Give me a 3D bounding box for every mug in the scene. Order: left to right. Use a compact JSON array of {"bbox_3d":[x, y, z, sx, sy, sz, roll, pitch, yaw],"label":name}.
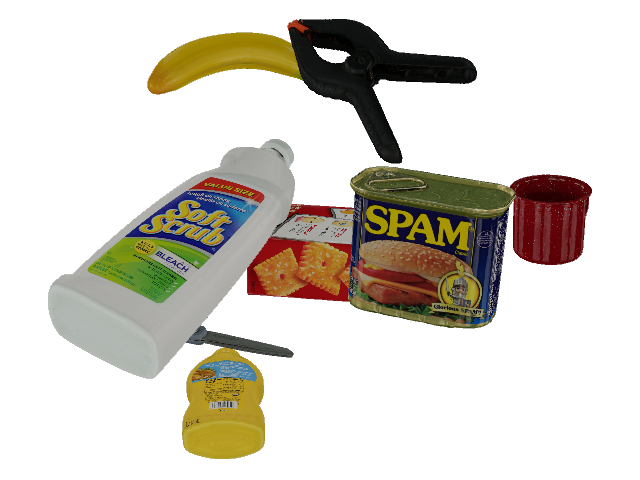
[{"bbox_3d":[0.275,-0.027,1.252,0.117,0.081,0.093,-23,31,-39],"label":"mug"}]

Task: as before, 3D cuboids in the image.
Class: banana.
[{"bbox_3d":[-0.091,-0.183,1.093,0.197,0.070,0.037,-8,-40,-29],"label":"banana"}]

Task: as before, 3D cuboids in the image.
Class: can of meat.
[{"bbox_3d":[0.068,0.005,0.687,0.102,0.084,0.057,11,22,20],"label":"can of meat"}]

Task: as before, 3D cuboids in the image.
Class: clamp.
[{"bbox_3d":[0.048,-0.151,0.935,0.120,0.172,0.039,-37,-24,-20],"label":"clamp"}]

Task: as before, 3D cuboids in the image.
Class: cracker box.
[{"bbox_3d":[0.041,0.015,1.149,0.214,0.072,0.164,5,15,8],"label":"cracker box"}]

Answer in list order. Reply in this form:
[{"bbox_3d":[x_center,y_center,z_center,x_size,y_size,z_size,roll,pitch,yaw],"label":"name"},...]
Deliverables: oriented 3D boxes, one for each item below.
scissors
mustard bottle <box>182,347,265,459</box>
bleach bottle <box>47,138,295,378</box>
[{"bbox_3d":[-0.127,0.080,1.037,0.201,0.016,0.096,3,32,-3],"label":"scissors"},{"bbox_3d":[-0.118,0.189,1.313,0.096,0.058,0.191,-2,27,-3],"label":"mustard bottle"},{"bbox_3d":[-0.101,-0.006,0.855,0.103,0.068,0.250,25,48,14],"label":"bleach bottle"}]
